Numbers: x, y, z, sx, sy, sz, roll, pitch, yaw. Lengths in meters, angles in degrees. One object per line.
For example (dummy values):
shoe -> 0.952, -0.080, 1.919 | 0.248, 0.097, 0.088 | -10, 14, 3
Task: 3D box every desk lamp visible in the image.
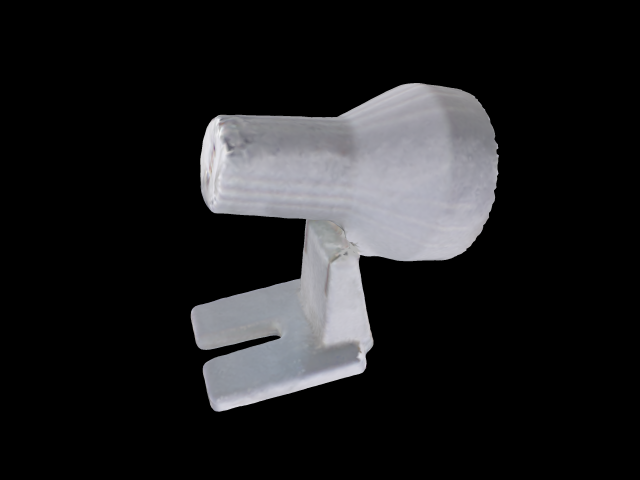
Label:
desk lamp -> 0.004, 0.001, 0.400 | 0.203, 0.214, 0.117 | -14, 43, -15
